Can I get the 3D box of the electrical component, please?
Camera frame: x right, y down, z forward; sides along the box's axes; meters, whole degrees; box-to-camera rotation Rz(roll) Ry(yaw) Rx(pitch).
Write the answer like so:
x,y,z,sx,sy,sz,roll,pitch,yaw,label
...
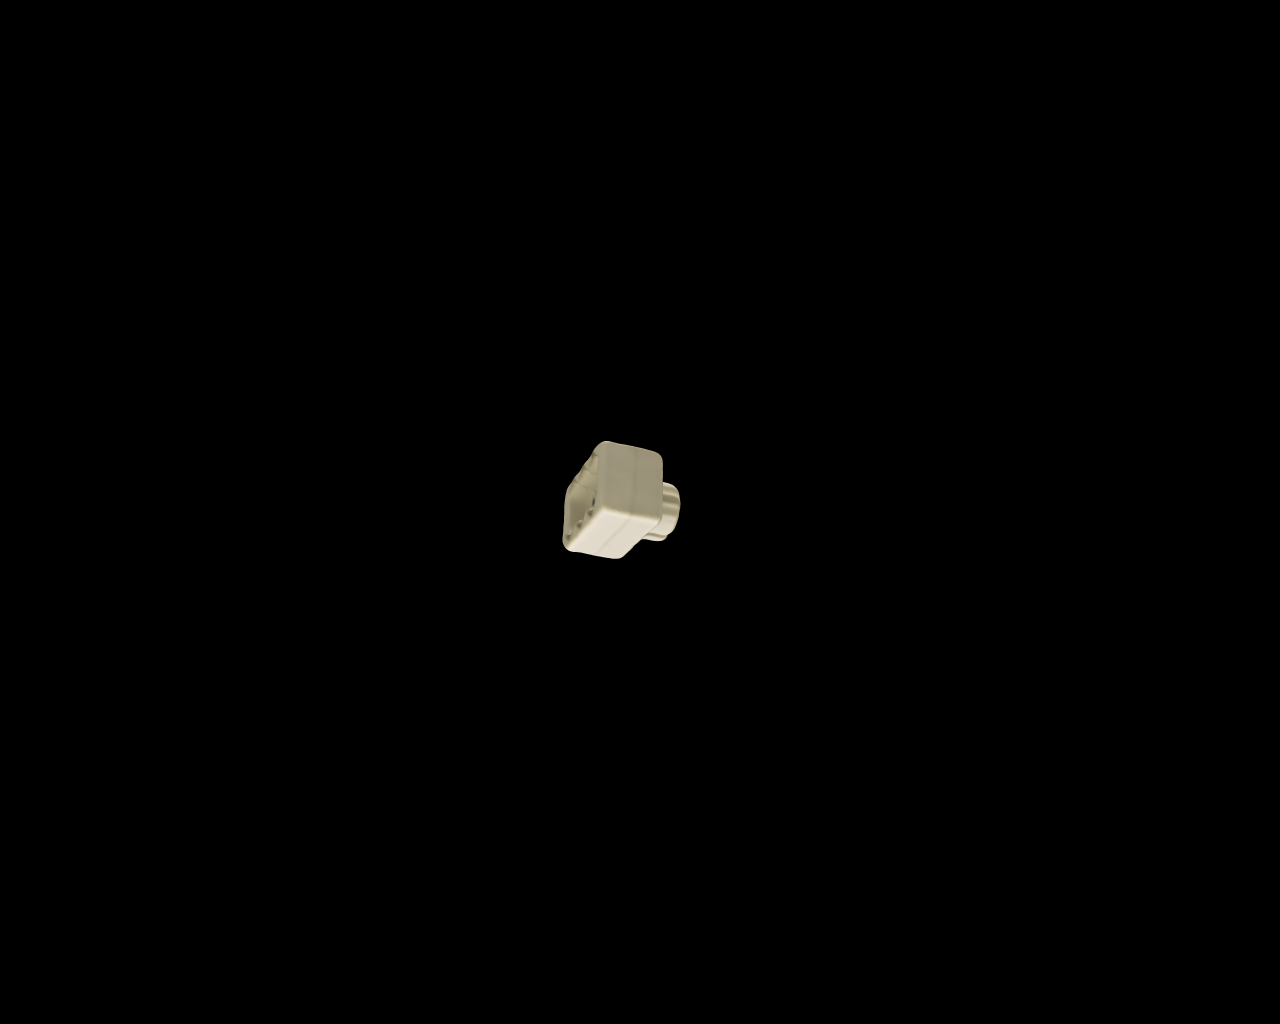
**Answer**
x,y,z,sx,sy,sz,roll,pitch,yaw,label
0.001,-0.003,0.650,0.077,0.047,0.065,11,-29,-21,electrical component
